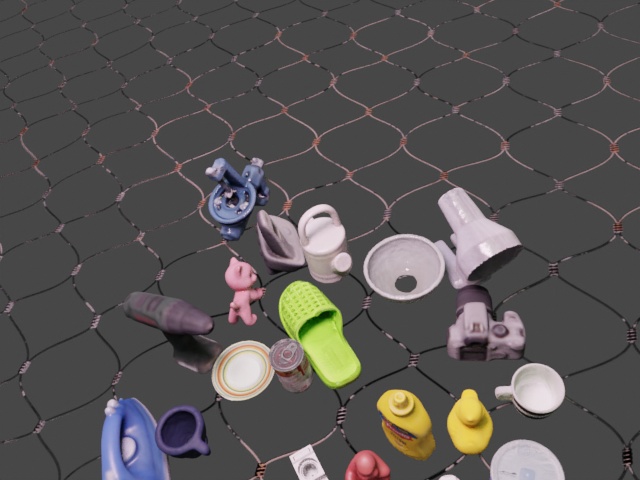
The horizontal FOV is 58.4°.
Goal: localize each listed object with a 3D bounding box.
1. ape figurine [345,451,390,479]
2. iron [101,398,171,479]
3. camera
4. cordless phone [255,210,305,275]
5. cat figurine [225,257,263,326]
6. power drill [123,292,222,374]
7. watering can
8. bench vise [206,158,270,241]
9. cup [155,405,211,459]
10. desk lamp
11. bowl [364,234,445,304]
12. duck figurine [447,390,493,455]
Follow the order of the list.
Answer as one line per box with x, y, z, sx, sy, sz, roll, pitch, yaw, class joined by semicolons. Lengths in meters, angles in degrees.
0.078;0.387;0.963;0.077;0.092;0.076;-2;52;12;ape figurine
-0.359;0.379;1.043;0.118;0.142;0.257;-21;50;-3;iron
0.312;0.150;1.090;0.143;0.101;0.137;-2;52;12;camera
-0.103;-0.023;1.274;0.094;0.185;0.147;-20;50;-2;cordless phone
-0.172;0.104;1.234;0.067;0.118;0.128;-2;52;12;cat figurine
-0.274;0.181;1.138;0.228;0.209;0.076;15;57;24;power drill
0.013;0.003;1.220;0.172;0.194;0.101;28;63;31;watering can
-0.208;-0.133;1.366;0.121;0.220;0.207;-3;52;12;bench vise
-0.234;0.369;1.051;0.117;0.095;0.092;24;61;29;cup
0.295;0.010;1.133;0.118;0.214;0.202;-26;51;-7;desk lamp
0.179;0.073;1.202;0.167;0.075;0.167;-7;51;8;bowl
0.258;0.310;0.986;0.077;0.086;0.104;-1;52;13;duck figurine
